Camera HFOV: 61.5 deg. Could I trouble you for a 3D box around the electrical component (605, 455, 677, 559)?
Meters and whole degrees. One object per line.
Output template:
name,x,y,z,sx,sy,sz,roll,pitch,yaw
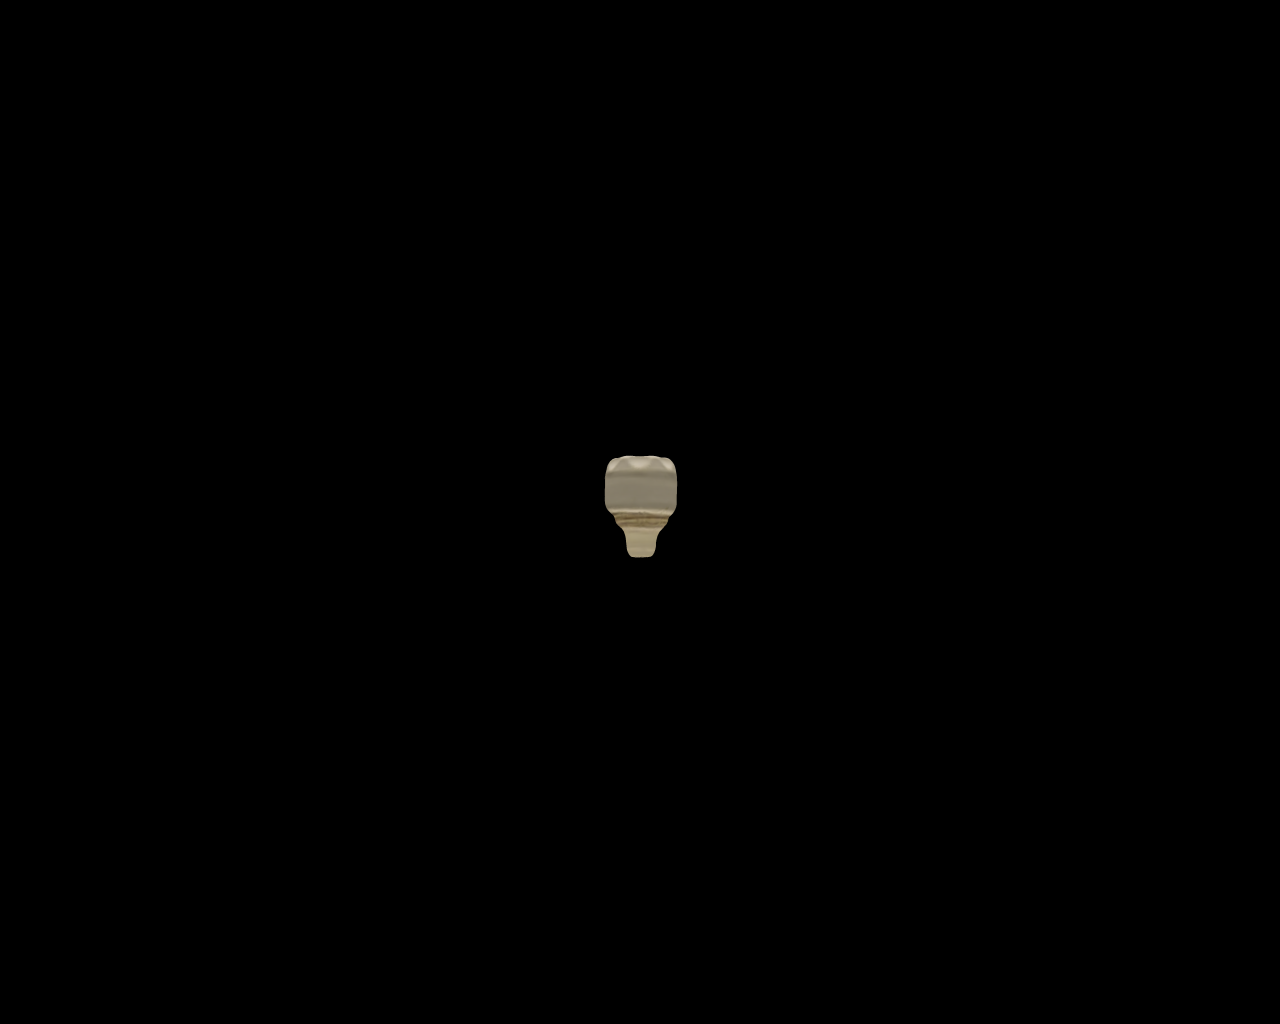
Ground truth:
electrical component,0.001,-0.003,0.650,0.043,0.062,0.043,0,-4,0
